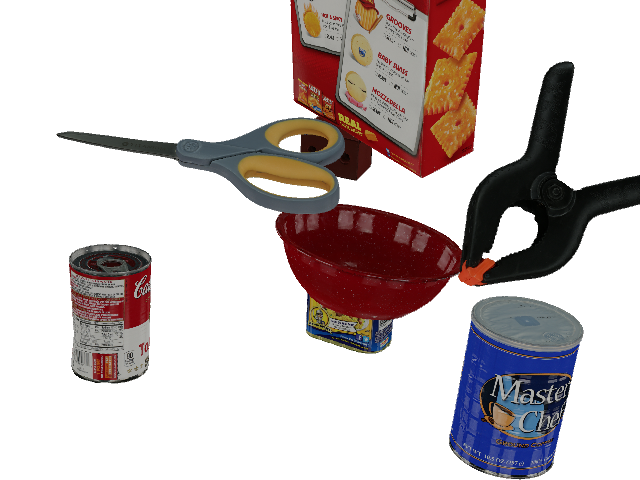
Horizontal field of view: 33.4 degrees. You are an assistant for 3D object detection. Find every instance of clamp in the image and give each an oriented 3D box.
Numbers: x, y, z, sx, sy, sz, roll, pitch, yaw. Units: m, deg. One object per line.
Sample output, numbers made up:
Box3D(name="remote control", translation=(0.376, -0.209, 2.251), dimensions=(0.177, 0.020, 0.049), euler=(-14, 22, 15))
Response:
Box3D(name="clamp", translation=(0.166, -0.027, 0.726), dimensions=(0.120, 0.171, 0.039), euler=(35, -10, 8))

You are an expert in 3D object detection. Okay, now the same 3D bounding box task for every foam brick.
Box3D(name="foam brick", translation=(0.019, -0.113, 1.298), dimensions=(0.078, 0.053, 0.051), euler=(14, 31, 20))

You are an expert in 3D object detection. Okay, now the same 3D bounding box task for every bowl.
Box3D(name="bowl", translation=(0.037, 0.022, 0.893), dimensions=(0.162, 0.055, 0.162), euler=(10, 20, -4))

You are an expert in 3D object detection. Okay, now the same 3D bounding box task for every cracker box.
Box3D(name="cracker box", translation=(0.051, -0.181, 0.849), dimensions=(0.072, 0.214, 0.164), euler=(-28, 45, -30))

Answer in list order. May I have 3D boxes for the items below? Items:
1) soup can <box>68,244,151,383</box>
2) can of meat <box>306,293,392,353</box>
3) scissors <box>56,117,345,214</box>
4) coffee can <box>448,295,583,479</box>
Box3D(name="soup can", translation=(-0.179, 0.062, 0.906), dimensions=(0.068, 0.102, 0.068), euler=(4, 19, -1))
Box3D(name="can of meat", translation=(0.033, 0.070, 1.177), dimensions=(0.102, 0.084, 0.057), euler=(16, 28, 27))
Box3D(name="scissors", translation=(-0.071, -0.068, 0.729), dimensions=(0.202, 0.016, 0.096), euler=(20, 47, 20))
Box3D(name="coffee can", translation=(0.182, 0.137, 1.005), dimensions=(0.103, 0.140, 0.103), euler=(6, 21, -3))
